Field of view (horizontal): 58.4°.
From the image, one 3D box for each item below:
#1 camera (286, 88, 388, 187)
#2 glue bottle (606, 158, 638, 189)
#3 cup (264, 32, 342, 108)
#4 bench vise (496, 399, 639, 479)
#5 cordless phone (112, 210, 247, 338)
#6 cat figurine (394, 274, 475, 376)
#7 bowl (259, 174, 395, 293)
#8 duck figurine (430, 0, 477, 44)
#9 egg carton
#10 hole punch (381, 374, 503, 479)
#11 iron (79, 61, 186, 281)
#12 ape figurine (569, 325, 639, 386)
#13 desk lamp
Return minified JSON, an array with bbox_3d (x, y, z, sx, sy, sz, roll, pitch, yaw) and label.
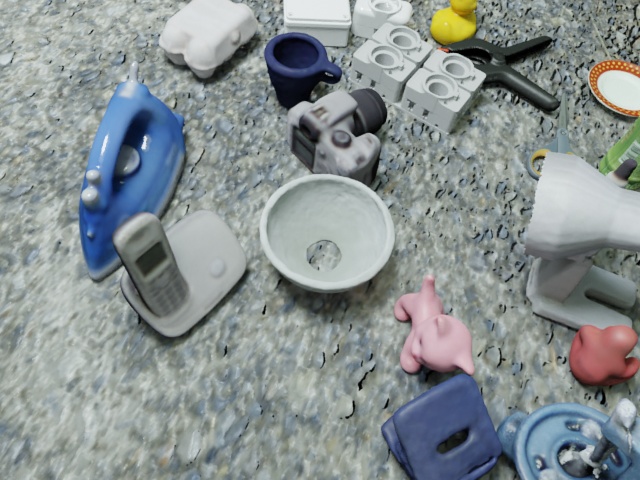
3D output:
[{"bbox_3d":[0.042,-0.157,0.808,0.137,0.101,0.143,-36,69,-24],"label":"camera"},{"bbox_3d":[0.355,-0.046,0.734,0.037,0.173,0.078,-26,65,-19],"label":"glue bottle"},{"bbox_3d":[-0.025,-0.241,0.855,0.117,0.095,0.092,21,59,6],"label":"cup"},{"bbox_3d":[0.285,0.225,0.539,0.207,0.220,0.122,30,61,12],"label":"bench vise"},{"bbox_3d":[-0.156,0.013,0.637,0.094,0.185,0.148,34,62,14],"label":"cordless phone"},{"bbox_3d":[0.132,0.102,0.655,0.067,0.118,0.127,-2,60,-7],"label":"cat figurine"},{"bbox_3d":[0.007,0.003,0.725,0.167,0.075,0.167,3,59,-4],"label":"bowl"},{"bbox_3d":[0.237,-0.392,0.977,0.077,0.086,0.105,35,62,14],"label":"duck figurine"},{"bbox_3d":[-0.173,-0.326,0.903,0.107,0.069,0.150,29,61,11],"label":"egg carton"},{"bbox_3d":[0.135,0.209,0.607,0.109,0.091,0.101,-23,64,-18],"label":"hole punch"},{"bbox_3d":[-0.252,-0.092,0.714,0.118,0.141,0.258,9,59,-1],"label":"iron"},{"bbox_3d":[0.341,0.130,0.676,0.076,0.092,0.077,-22,64,-18],"label":"ape figurine"},{"bbox_3d":[0.320,0.007,0.675,0.203,0.213,0.118,22,60,7],"label":"desk lamp"}]
